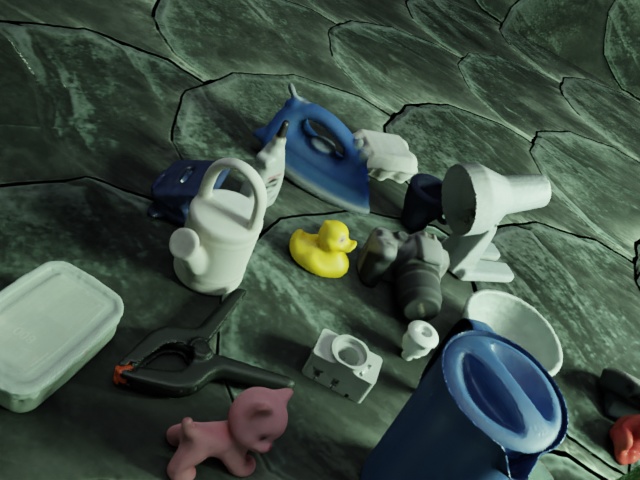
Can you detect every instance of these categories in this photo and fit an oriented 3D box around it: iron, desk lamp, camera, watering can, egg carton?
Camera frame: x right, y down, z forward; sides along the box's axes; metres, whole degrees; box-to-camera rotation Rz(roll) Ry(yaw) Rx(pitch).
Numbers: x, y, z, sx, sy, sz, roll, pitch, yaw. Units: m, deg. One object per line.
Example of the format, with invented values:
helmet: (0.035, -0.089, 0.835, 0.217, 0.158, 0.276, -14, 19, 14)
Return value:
iron: (0.011, -0.169, 1.053, 0.258, 0.141, 0.119, 36, 39, 11)
desk lamp: (0.291, -0.035, 1.004, 0.204, 0.213, 0.117, 4, 44, -26)
camera: (0.143, 0.052, 0.913, 0.143, 0.100, 0.136, 16, 40, -13)
watering can: (-0.130, -0.019, 0.762, 0.101, 0.194, 0.173, 21, 39, -7)
egg carton: (0.125, -0.172, 1.180, 0.151, 0.069, 0.107, 3, 44, -27)

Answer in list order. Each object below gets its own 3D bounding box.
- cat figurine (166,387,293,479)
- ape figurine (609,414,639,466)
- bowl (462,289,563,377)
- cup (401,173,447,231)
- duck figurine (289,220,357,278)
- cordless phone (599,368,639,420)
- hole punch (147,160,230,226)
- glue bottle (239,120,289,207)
cat figurine: (-0.090, 0.196, 0.604, 0.128, 0.117, 0.067, 3, 44, -27)
ape figurine: (0.482, 0.287, 0.849, 0.078, 0.092, 0.076, 27, 38, 0)
bowl: (0.285, 0.161, 0.892, 0.168, 0.074, 0.167, 16, 40, -13)
cup: (0.199, -0.053, 1.068, 0.092, 0.095, 0.117, -2, 46, -31)
duck figurine: (0.008, 0.003, 0.903, 0.104, 0.086, 0.077, 25, 38, -2)
cordless phone: (0.543, 0.221, 0.884, 0.147, 0.185, 0.094, 27, 38, 1)
hole punch: (-0.199, -0.081, 0.875, 0.101, 0.091, 0.108, 22, 39, -5)
glue bottle: (-0.082, -0.119, 0.919, 0.037, 0.173, 0.078, 38, 40, 15)
